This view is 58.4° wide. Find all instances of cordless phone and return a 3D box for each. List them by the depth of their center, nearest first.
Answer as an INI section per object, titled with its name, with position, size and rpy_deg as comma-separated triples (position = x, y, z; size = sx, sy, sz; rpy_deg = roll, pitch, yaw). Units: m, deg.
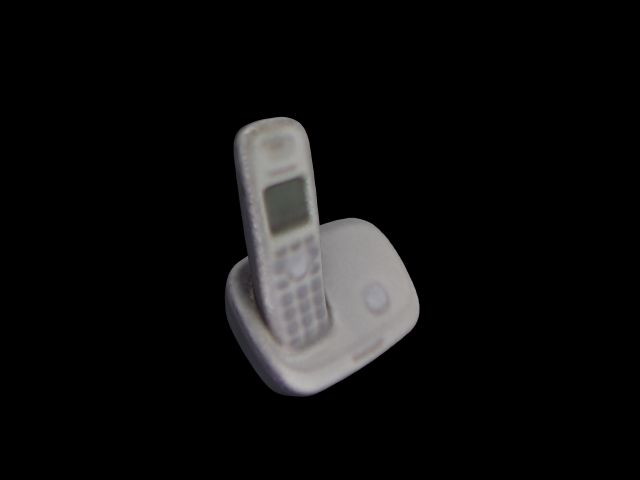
[cordless phone]
position = 0.004, 0.001, 0.400
size = 0.093, 0.185, 0.148
rpy_deg = 25, 37, 39
